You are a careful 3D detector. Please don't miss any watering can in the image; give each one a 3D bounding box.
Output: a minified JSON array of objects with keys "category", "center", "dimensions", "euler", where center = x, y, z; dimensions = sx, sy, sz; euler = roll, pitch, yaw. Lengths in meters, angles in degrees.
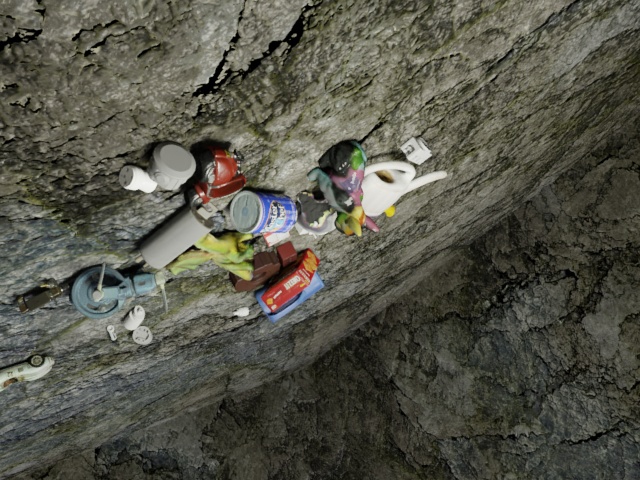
[{"category":"watering can","center":[0.210,-0.152,1.536],"dimensions":[0.348,0.106,0.220],"euler":[0,146,-37]}]

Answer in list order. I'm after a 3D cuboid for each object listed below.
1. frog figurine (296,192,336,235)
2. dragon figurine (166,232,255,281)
[{"category":"frog figurine","center":[0.004,-0.073,1.460],"dimensions":[0.137,0.123,0.159],"euler":[0,176,15]},{"category":"dragon figurine","center":[-0.294,0.048,1.398],"dimensions":[0.243,0.125,0.401],"euler":[-6,152,-12]}]
